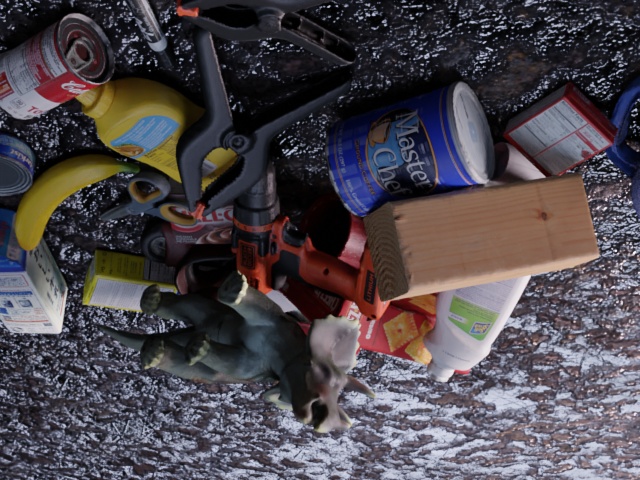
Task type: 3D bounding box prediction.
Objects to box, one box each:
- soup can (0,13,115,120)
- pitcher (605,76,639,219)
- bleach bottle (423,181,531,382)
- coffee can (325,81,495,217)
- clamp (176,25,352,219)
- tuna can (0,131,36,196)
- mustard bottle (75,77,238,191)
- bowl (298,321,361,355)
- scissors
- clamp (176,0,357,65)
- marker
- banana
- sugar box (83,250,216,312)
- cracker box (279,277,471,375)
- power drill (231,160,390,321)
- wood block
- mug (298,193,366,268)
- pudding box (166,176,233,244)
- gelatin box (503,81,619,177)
[{"bbox_3d":[-0.249,-0.158,0.983,0.102,0.068,0.068,-19,146,31],"label":"soup can"},{"bbox_3d":[0.372,-0.108,1.014,0.149,0.145,0.243,-12,148,-2],"label":"pitcher"},{"bbox_3d":[0.176,0.055,1.224,0.102,0.068,0.251,24,116,3],"label":"bleach bottle"},{"bbox_3d":[0.090,-0.089,1.065,0.140,0.103,0.102,-15,148,27],"label":"coffee can"},{"bbox_3d":[-0.072,-0.107,1.043,0.164,0.036,0.210,10,125,-21],"label":"clamp"},{"bbox_3d":[-0.354,-0.084,1.161,0.086,0.034,0.086,1,152,0],"label":"tuna can"},{"bbox_3d":[-0.165,-0.114,1.073,0.191,0.058,0.096,25,142,-37],"label":"mustard bottle"},{"bbox_3d":[-0.014,0.152,1.511,0.162,0.055,0.162,10,170,2],"label":"bowl"},{"bbox_3d":[-0.193,-0.030,1.211,0.096,0.016,0.202,31,157,-10],"label":"scissors"},{"bbox_3d":[-0.038,-0.197,0.940,0.171,0.039,0.120,3,146,4],"label":"clamp"},{"bbox_3d":[-0.155,-0.196,0.963,0.020,0.020,0.121,-5,151,10],"label":"marker"},{"bbox_3d":[-0.293,-0.047,1.198,0.198,0.037,0.069,-30,122,29],"label":"banana"},{"bbox_3d":[-0.218,0.061,1.415,0.176,0.048,0.093,7,151,-19],"label":"sugar box"},{"bbox_3d":[0.077,0.087,1.343,0.213,0.072,0.164,18,-170,-28],"label":"cracker box"},{"bbox_3d":[-0.008,0.001,1.152,0.188,0.057,0.184,18,133,18],"label":"power drill"},{"bbox_3d":[0.160,-0.002,1.069,0.205,0.091,0.090,-9,173,-16],"label":"wood block"},{"bbox_3d":[0.040,-0.009,1.246,0.081,0.093,0.117,19,111,-39],"label":"mug"},{"bbox_3d":[-0.117,-0.036,1.227,0.113,0.039,0.090,-1,143,1],"label":"pudding box"},{"bbox_3d":[0.242,-0.109,1.076,0.073,0.030,0.089,40,138,-15],"label":"gelatin box"}]
